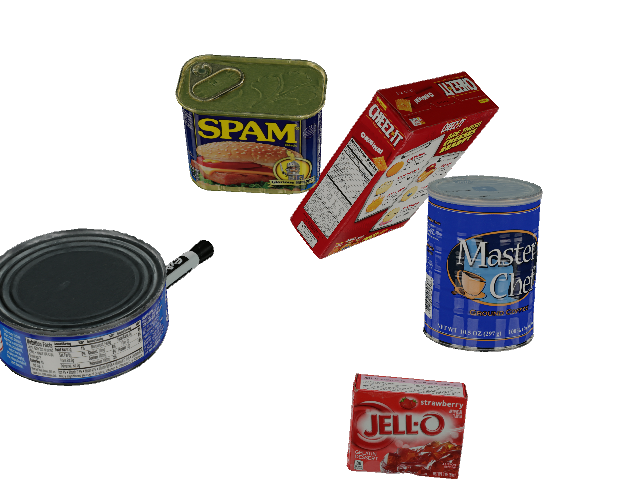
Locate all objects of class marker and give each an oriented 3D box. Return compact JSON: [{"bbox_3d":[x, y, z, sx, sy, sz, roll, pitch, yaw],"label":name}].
[{"bbox_3d":[-0.136,0.030,0.983,0.020,0.020,0.120,0,23,31],"label":"marker"}]

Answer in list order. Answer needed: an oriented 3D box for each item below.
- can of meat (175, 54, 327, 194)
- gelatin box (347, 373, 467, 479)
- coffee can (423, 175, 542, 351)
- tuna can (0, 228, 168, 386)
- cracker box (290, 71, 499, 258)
[{"bbox_3d":[-0.047,-0.080,0.758,0.102,0.057,0.084,4,-39,2],"label":"can of meat"},{"bbox_3d":[0.067,0.147,0.839,0.089,0.073,0.030,4,20,2],"label":"gelatin box"},{"bbox_3d":[0.147,0.019,0.979,0.103,0.140,0.103,0,15,0],"label":"coffee can"},{"bbox_3d":[-0.116,0.031,0.513,0.086,0.034,0.086,1,33,-1],"label":"tuna can"},{"bbox_3d":[0.080,-0.087,1.210,0.163,0.072,0.214,-20,-26,-45],"label":"cracker box"}]
